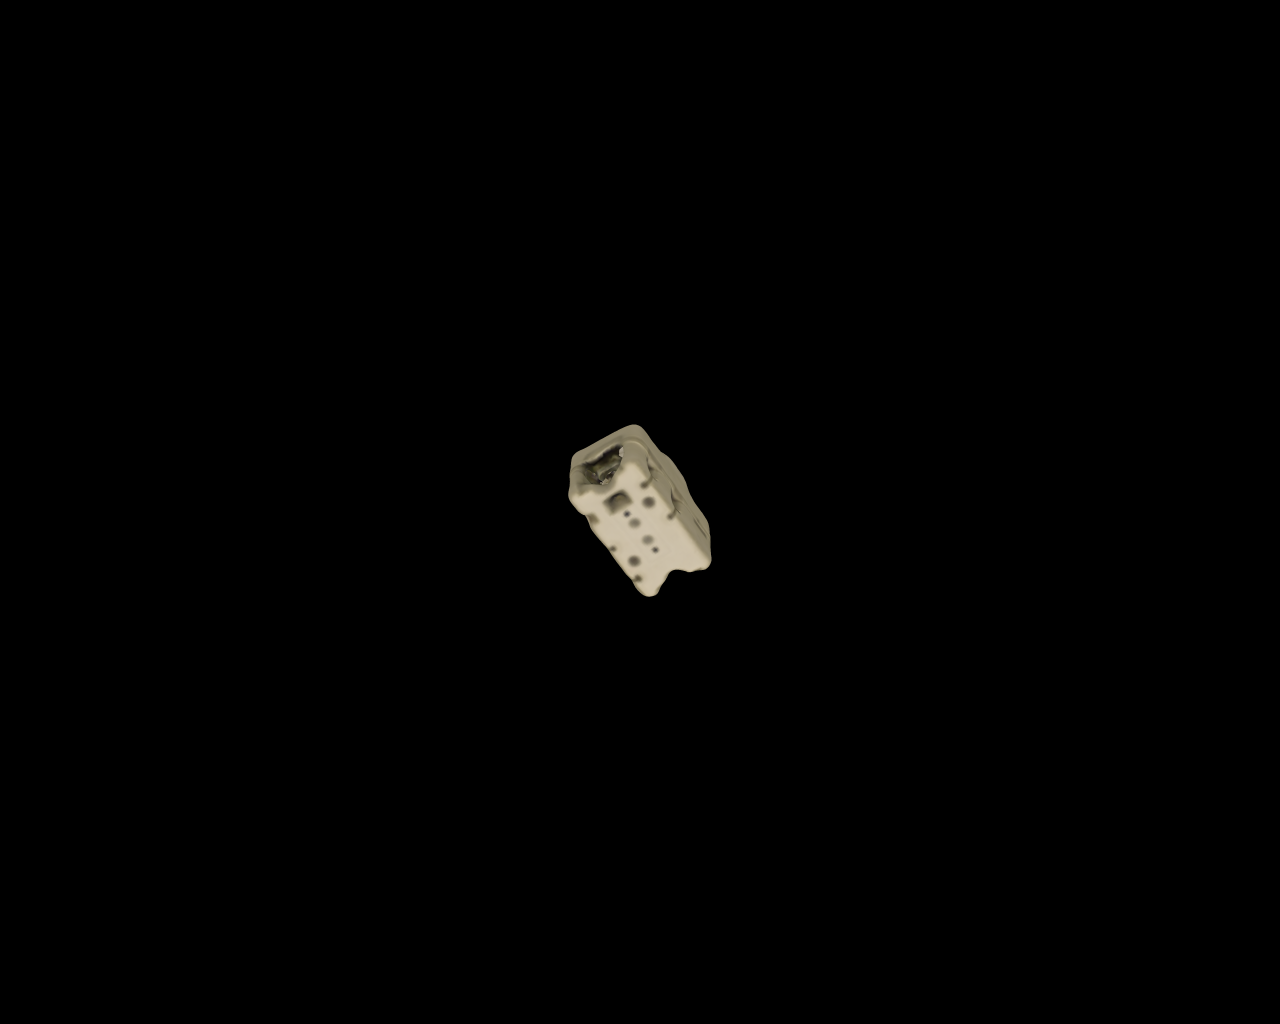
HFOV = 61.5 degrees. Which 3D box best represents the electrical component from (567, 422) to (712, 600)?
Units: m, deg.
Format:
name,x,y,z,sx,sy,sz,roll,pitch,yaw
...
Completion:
name,x,y,z,sx,sy,sz,roll,pitch,yaw
electrical component,0.001,-0.003,0.650,0.050,0.089,0.056,-28,28,16
